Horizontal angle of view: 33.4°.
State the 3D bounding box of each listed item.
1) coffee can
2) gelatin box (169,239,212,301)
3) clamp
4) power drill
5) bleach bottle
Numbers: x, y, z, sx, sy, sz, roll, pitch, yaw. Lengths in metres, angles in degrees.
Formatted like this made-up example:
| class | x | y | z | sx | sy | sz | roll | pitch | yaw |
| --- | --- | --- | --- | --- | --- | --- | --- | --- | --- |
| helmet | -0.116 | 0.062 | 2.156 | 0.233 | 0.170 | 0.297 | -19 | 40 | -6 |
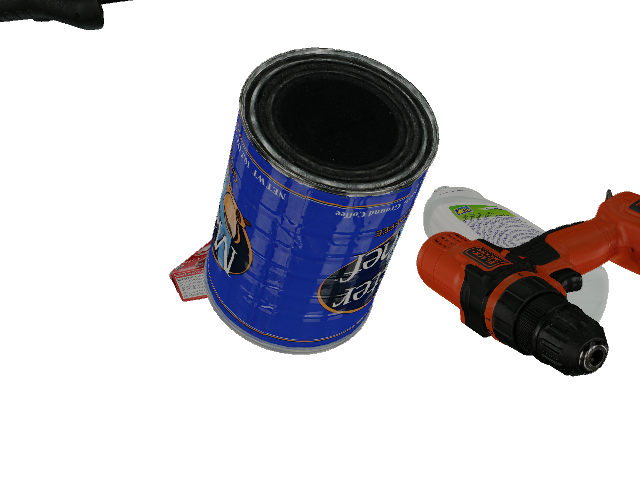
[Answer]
| class | x | y | z | sx | sy | sz | roll | pitch | yaw |
| --- | --- | --- | --- | --- | --- | --- | --- | --- | --- |
| coffee can | -0.004 | -0.018 | 0.582 | 0.102 | 0.103 | 0.140 | 0 | -39 | -15 |
| gelatin box | -0.065 | 0.015 | 0.854 | 0.089 | 0.030 | 0.073 | -11 | 18 | 30 |
| clamp | -0.195 | -0.186 | 0.798 | 0.172 | 0.039 | 0.120 | 12 | 24 | 28 |
| power drill | 0.187 | 0.025 | 0.758 | 0.187 | 0.057 | 0.185 | -14 | 28 | -24 |
| bleach bottle | 0.166 | 0.004 | 1.004 | 0.102 | 0.068 | 0.251 | -1 | 23 | -14 |
